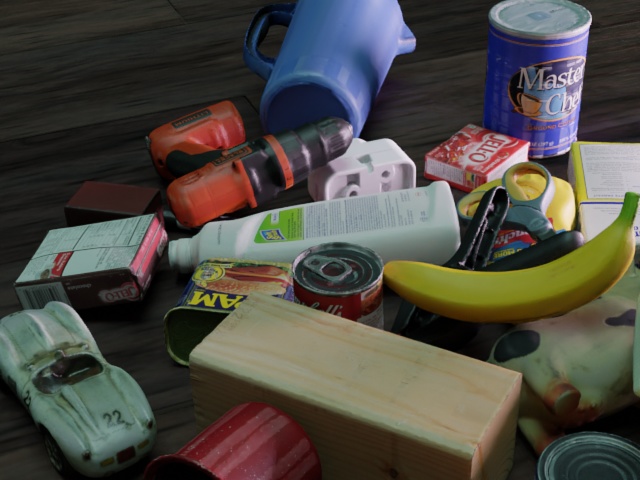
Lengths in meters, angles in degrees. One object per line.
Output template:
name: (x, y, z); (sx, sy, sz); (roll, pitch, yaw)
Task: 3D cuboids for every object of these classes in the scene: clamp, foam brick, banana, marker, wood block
clamp: (0.116, 0.028, 0.841); (0.171, 0.039, 0.120); (-38, 27, 5)
foam brick: (-0.189, -0.018, 0.987); (0.078, 0.053, 0.051); (6, 34, 12)
banana: (0.142, 0.026, 0.767); (0.198, 0.069, 0.037); (-17, -16, 21)
marker: (-0.103, -0.015, 1.009); (0.121, 0.020, 0.020); (8, 34, 15)
wood block: (0.022, 0.119, 0.732); (0.206, 0.091, 0.090); (16, 37, 25)

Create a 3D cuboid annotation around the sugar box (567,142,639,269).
sugar box: (0.282, -0.029, 0.988); (0.093, 0.048, 0.176); (3, 37, 8)

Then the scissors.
scissors: (0.161, -0.006, 0.875); (0.096, 0.016, 0.201); (-20, 29, 16)

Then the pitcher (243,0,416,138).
pitcher: (0.001, -0.193, 1.181); (0.149, 0.145, 0.242); (-25, 26, 29)

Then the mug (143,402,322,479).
mug: (-0.044, 0.165, 0.679); (0.117, 0.093, 0.081); (45, 42, 10)

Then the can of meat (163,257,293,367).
can of meat: (-0.064, 0.059, 0.861); (0.102, 0.057, 0.084); (5, 31, 10)

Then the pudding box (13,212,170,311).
pudding box: (-0.196, 0.021, 0.922); (0.113, 0.039, 0.090); (-7, 31, 14)

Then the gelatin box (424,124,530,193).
gelatin box: (0.161, -0.083, 1.089); (0.073, 0.030, 0.089); (23, 41, 33)

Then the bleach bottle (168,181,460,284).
bleach bottle: (-0.006, 0.001, 0.942); (0.251, 0.068, 0.102); (-4, 27, 2)

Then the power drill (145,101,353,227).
power drill: (-0.079, -0.086, 1.031); (0.184, 0.057, 0.188); (-24, 24, -16)

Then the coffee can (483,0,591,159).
coffee can: (0.224, -0.170, 1.119); (0.103, 0.140, 0.103); (-1, 33, 1)

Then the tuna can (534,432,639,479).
tuna can: (0.183, 0.166, 0.702); (0.086, 0.034, 0.086); (-2, 33, 1)

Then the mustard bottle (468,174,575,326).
mustard bottle: (0.175, 0.014, 0.913); (0.096, 0.058, 0.191); (-4, 33, 10)

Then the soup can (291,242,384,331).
soup can: (0.014, 0.062, 0.809); (0.068, 0.102, 0.068); (-1, 33, 1)
